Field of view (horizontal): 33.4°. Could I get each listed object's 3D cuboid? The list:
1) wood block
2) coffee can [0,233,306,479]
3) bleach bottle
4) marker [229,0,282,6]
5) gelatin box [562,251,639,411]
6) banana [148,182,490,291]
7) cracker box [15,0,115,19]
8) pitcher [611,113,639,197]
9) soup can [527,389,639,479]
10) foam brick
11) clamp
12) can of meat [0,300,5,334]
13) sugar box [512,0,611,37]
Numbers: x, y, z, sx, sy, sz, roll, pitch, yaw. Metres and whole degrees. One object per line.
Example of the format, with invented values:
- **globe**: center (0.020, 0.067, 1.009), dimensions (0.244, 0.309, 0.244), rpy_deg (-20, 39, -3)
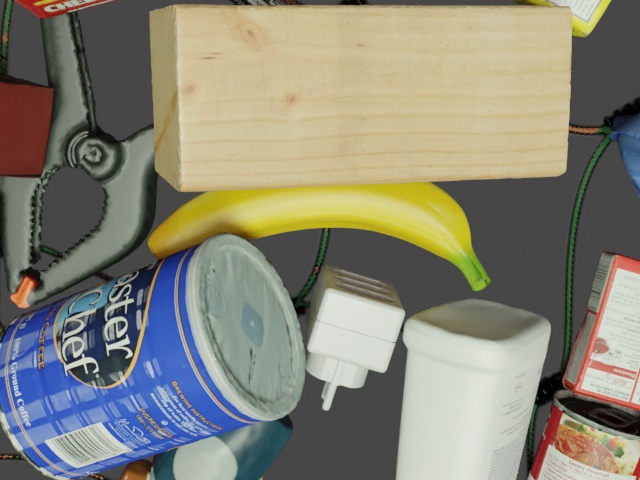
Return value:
- **wood block**: center (0.020, -0.078, 0.568), dimensions (0.205, 0.091, 0.090), rpy_deg (-4, 102, -16)
- **coffee can**: center (-0.093, 0.067, 0.590), dimensions (0.140, 0.102, 0.103), rpy_deg (-21, 102, 24)
- **bleach bottle**: center (0.078, 0.166, 0.639), dimensions (0.068, 0.102, 0.251), rpy_deg (15, 104, 30)
- **marker**: center (-0.036, -0.136, 0.615), dimensions (0.121, 0.020, 0.020), rpy_deg (39, 98, -8)
- **gelatin box**: center (0.197, 0.059, 0.651), dimensions (0.073, 0.030, 0.089), rpy_deg (16, 93, -5)
- **banana**: center (0.001, -0.014, 0.621), dimensions (0.198, 0.069, 0.037), rpy_deg (4, 144, 3)
- **cracker box**: center (-0.102, -0.241, 0.551), dimensions (0.164, 0.072, 0.214), rpy_deg (-15, 93, 0)
- **pitcher**: center (0.295, -0.080, 0.574), dimensions (0.243, 0.145, 0.149), rpy_deg (-42, 92, 2)
- **soup can**: center (0.161, 0.152, 0.653), dimensions (0.068, 0.068, 0.102), rpy_deg (14, 101, -5)
- **foam brick**: center (-0.194, -0.068, 0.584), dimensions (0.078, 0.052, 0.051), rpy_deg (17, 99, 26)
- **clamp**: center (-0.118, -0.052, 0.620), dimensions (0.164, 0.036, 0.210), rpy_deg (21, 98, -3)
- **can of meat**: center (-0.228, 0.017, 0.594), dimensions (0.101, 0.058, 0.084), rpy_deg (-9, 114, -37)
- **sugar box**: center (0.094, -0.195, 0.594), dimensions (0.176, 0.048, 0.093), rpy_deg (28, 99, -3)
